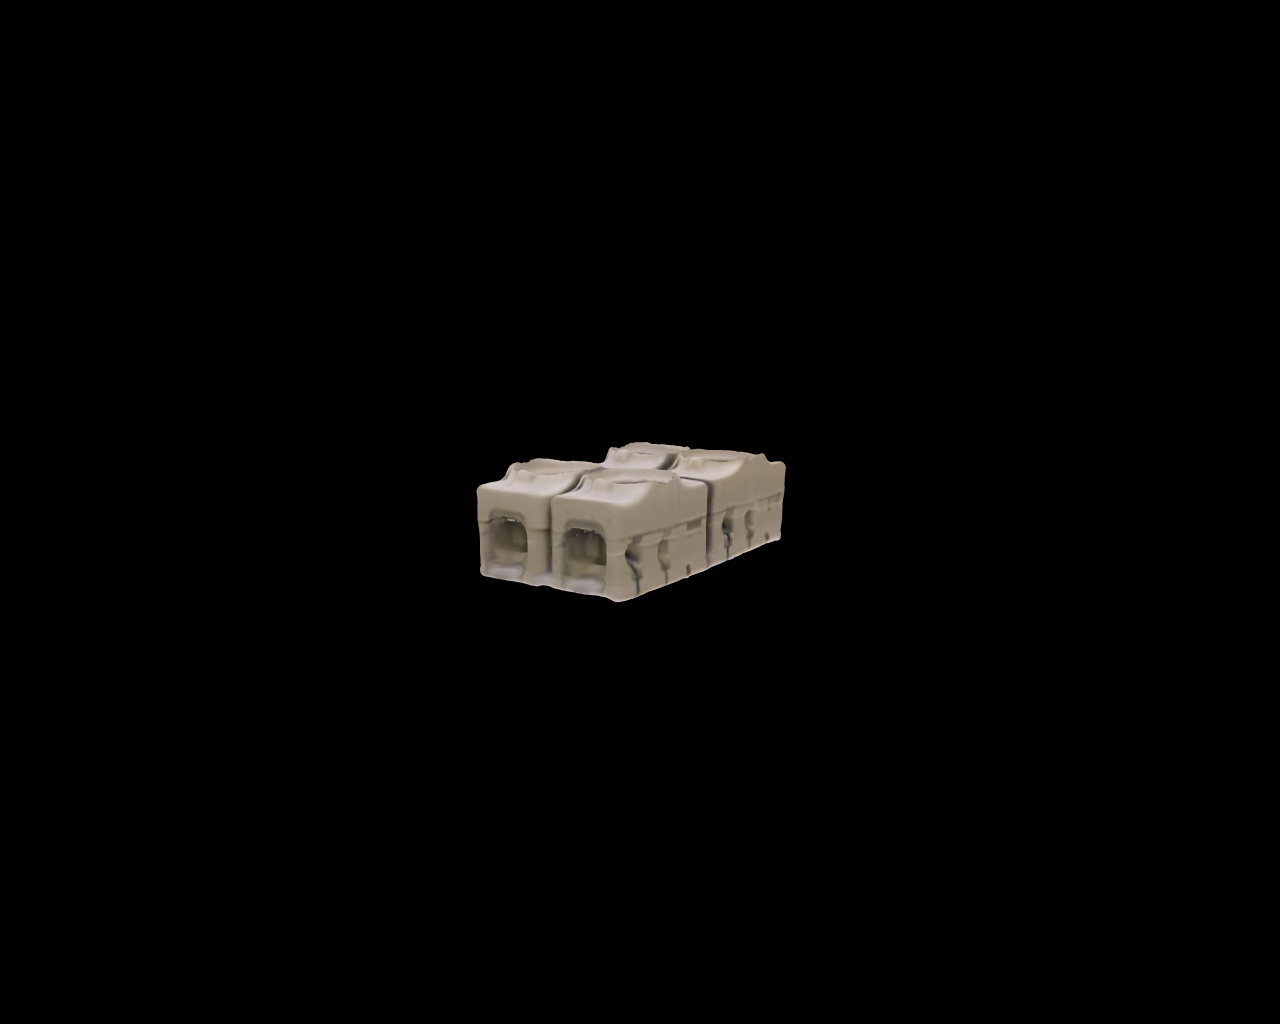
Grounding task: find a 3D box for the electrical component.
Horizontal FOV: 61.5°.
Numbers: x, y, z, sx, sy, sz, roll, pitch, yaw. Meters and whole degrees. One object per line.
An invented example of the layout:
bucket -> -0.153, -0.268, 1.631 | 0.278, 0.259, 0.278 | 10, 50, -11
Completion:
electrical component -> 0.001, -0.003, 0.650 | 0.105, 0.060, 0.186 | 8, 14, 35
